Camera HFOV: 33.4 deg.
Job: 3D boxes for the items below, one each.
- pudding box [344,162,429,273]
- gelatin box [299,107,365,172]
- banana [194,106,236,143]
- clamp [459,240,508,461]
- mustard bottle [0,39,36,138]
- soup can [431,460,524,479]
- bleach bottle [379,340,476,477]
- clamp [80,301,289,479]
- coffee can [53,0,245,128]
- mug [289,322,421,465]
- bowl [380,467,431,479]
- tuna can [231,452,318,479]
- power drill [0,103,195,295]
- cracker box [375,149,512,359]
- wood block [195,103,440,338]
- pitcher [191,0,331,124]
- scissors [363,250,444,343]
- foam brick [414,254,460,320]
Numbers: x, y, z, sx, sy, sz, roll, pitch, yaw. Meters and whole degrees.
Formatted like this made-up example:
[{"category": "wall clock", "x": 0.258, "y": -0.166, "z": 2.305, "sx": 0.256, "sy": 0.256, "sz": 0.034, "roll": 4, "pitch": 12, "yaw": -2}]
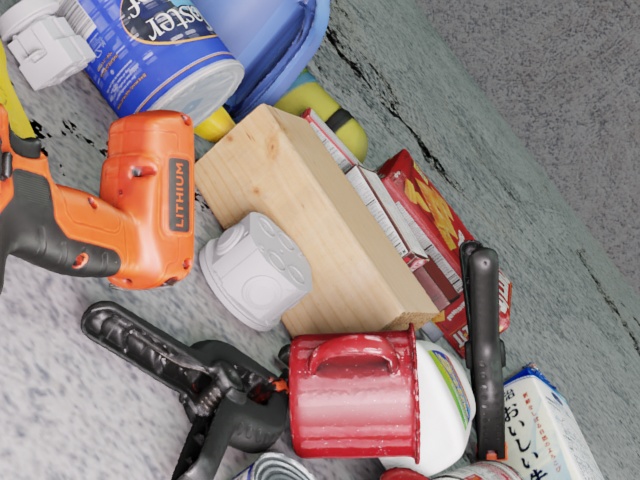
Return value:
[{"category": "pudding box", "x": 0.034, "y": 0.000, "z": 0.968, "sx": 0.039, "sy": 0.090, "sz": 0.113, "roll": 22, "pitch": 33, "yaw": -55}, {"category": "gelatin box", "x": -0.008, "y": -0.071, "z": 1.033, "sx": 0.089, "sy": 0.073, "sz": 0.030, "roll": 45, "pitch": 19, "yaw": -16}, {"category": "banana", "x": -0.136, "y": -0.155, "z": 0.914, "sx": 0.198, "sy": 0.037, "sz": 0.070, "roll": 57, "pitch": -23, "yaw": 1}, {"category": "clamp", "x": 0.151, "y": 0.097, "z": 0.986, "sx": 0.164, "sy": 0.036, "sz": 0.210, "roll": -64, "pitch": 150, "yaw": -80}, {"category": "mustard bottle", "x": -0.225, "y": -0.111, "z": 0.618, "sx": 0.096, "sy": 0.058, "sz": 0.192, "roll": 23, "pitch": 32, "yaw": -49}, {"category": "soup can", "x": 0.113, "y": 0.204, "z": 0.797, "sx": 0.068, "sy": 0.069, "sz": 0.102, "roll": 57, "pitch": 20, "yaw": 19}, {"category": "bleach bottle", "x": 0.085, "y": 0.122, "z": 0.871, "sx": 0.102, "sy": 0.068, "sz": 0.250, "roll": 64, "pitch": 11, "yaw": 5}, {"category": "clamp", "x": -0.062, "y": 0.099, "z": 0.629, "sx": 0.171, "sy": 0.039, "sz": 0.120, "roll": 24, "pitch": 34, "yaw": -55}, {"category": "coffee can", "x": -0.141, "y": -0.157, "z": 0.834, "sx": 0.140, "sy": 0.103, "sz": 0.102, "roll": 53, "pitch": 18, "yaw": 6}, {"category": "mug", "x": 0.022, "y": 0.095, "z": 0.691, "sx": 0.117, "sy": 0.081, "sz": 0.093, "roll": 84, "pitch": 5, "yaw": -58}, {"category": "bowl", "x": 0.069, "y": 0.226, "z": 0.668, "sx": 0.162, "sy": 0.055, "sz": 0.162, "roll": 44, "pitch": 19, "yaw": -20}, {"category": "tuna can", "x": -0.020, "y": 0.166, "z": 0.607, "sx": 0.086, "sy": 0.034, "sz": 0.086, "roll": 44, "pitch": 19, "yaw": -20}, {"category": "power drill", "x": -0.143, "y": -0.045, "z": 0.548, "sx": 0.187, "sy": 0.057, "sz": 0.184, "roll": 7, "pitch": 84, "yaw": -56}, {"category": "cracker box", "x": 0.129, "y": 0.009, "z": 1.207, "sx": 0.213, "sy": 0.072, "sz": 0.164, "roll": 50, "pitch": 18, "yaw": -4}, {"category": "wood block", "x": -0.006, "y": 0.001, "z": 0.871, "sx": 0.206, "sy": 0.090, "sz": 0.090, "roll": 56, "pitch": 19, "yaw": 17}, {"category": "pitcher", "x": -0.047, "y": -0.230, "z": 0.972, "sx": 0.149, "sy": 0.243, "sz": 0.145, "roll": 42, "pitch": 23, "yaw": -8}, {"category": "scissors", "x": 0.061, "y": 0.032, "z": 1.085, "sx": 0.202, "sy": 0.016, "sz": 0.096, "roll": 50, "pitch": 2, "yaw": 28}, {"category": "foam brick", "x": 0.081, "y": 0.058, "z": 0.990, "sx": 0.053, "sy": 0.078, "sz": 0.051, "roll": 54, "pitch": 16, "yaw": 7}]
